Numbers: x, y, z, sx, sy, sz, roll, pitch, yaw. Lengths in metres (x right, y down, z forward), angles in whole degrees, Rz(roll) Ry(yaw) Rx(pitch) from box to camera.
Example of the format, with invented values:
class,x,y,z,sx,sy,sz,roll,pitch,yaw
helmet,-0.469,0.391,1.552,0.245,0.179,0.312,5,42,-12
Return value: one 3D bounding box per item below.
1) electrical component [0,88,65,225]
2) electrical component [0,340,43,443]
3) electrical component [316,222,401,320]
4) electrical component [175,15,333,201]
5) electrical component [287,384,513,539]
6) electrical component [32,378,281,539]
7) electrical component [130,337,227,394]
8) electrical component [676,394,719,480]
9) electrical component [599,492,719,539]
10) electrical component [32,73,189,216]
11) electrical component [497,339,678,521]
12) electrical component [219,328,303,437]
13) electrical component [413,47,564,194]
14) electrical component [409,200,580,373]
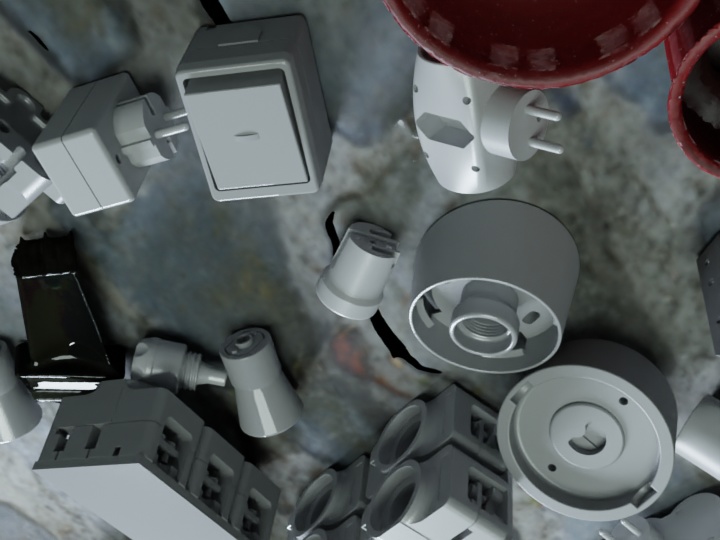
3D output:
class,x,y,z,sx,sy,sz,roll,pitch,yaw
electrical component,-0.203,-0.061,0.611,0.057,0.058,0.078,-35,115,26
electrical component,-0.250,0.080,0.737,0.044,0.044,0.065,-4,122,11
electrical component,0.000,0.000,0.642,0.040,0.040,0.046,21,122,-8
electrical component,-0.054,-0.078,0.574,0.062,0.061,0.096,-4,127,11
electrical component,0.017,0.170,0.728,0.060,0.105,0.186,35,124,-18
electrical component,-0.131,0.139,0.729,0.089,0.061,0.150,-9,140,28
electrical component,-0.119,0.065,0.711,0.061,0.035,0.035,11,128,-4
electrical component,0.251,0.101,0.674,0.077,0.044,0.079,33,90,25
electrical component,0.200,0.198,0.758,0.074,0.052,0.138,40,122,-21
electrical component,-0.125,-0.073,0.585,0.077,0.065,0.047,-13,125,17
electrical component,0.146,0.095,0.674,0.108,0.060,0.108,10,115,21
electrical component,-0.067,0.071,0.705,0.044,0.044,0.065,-8,121,14
electrical component,0.070,-0.078,0.555,0.079,0.043,0.077,21,138,37
electrical component,0.078,0.014,0.641,0.099,0.064,0.099,10,141,8
